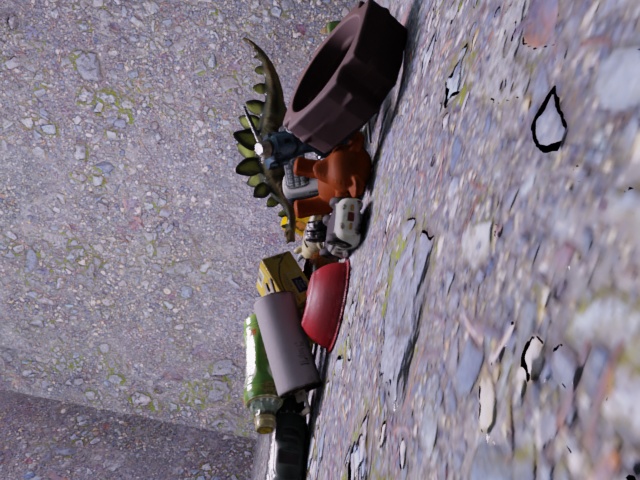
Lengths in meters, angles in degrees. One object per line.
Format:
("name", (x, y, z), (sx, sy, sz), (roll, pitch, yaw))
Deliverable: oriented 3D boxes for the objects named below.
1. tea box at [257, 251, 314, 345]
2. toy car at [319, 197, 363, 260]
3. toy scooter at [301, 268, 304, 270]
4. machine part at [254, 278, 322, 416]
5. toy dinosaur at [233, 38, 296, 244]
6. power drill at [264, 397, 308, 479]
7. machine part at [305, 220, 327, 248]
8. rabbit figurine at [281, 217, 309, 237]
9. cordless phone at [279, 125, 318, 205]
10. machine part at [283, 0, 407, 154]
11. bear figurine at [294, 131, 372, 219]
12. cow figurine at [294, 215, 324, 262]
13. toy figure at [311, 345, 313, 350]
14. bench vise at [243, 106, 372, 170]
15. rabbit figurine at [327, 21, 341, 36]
("tea box", (-0.056, 0.118, 1.049), (0.170, 0.068, 0.098), (56, 150, 29))
("toy car", (0.034, -0.015, 0.874), (0.201, 0.056, 0.073), (112, 164, -77))
("toy scooter", (-0.031, 0.126, 1.234), (0.135, 0.075, 0.183), (-85, 4, -63))
("machine part", (-0.057, 0.177, 0.921), (0.079, 0.079, 0.243), (109, 146, -60))
("toy dinosaur", (-0.099, -0.224, 1.239), (0.105, 0.199, 0.470), (-122, 29, -84))
("power drill", (-0.068, 0.394, 0.948), (0.232, 0.086, 0.207), (-91, 21, -63))
("machine part", (0.016, -0.019, 1.024), (0.139, 0.039, 0.084), (-3, -65, -67))
("rabbit figurine", (-0.013, -0.095, 1.440), (0.173, 0.122, 0.162), (-55, -9, -42))
("cordless phone", (-0.014, -0.170, 1.164), (0.088, 0.147, 0.184), (34, -134, -80))
("machine part", (0.039, -0.250, 0.837), (0.201, 0.087, 0.201), (-34, 34, 49))
("bear figurine", (0.017, -0.105, 0.909), (0.196, 0.132, 0.120), (84, -175, -84))
("cow figurine", (-0.002, -0.004, 1.200), (0.195, 0.085, 0.127), (151, 138, -84))
("toy figure", (-0.051, 0.241, 1.114), (0.089, 0.082, 0.180), (131, 158, -57))
("bench vise", (-0.005, -0.209, 1.022), (0.241, 0.223, 0.128), (-17, 81, 47))
("rabbit figurine", (0.080, -0.338, 1.078), (0.170, 0.121, 0.159), (-14, -69, -74))
